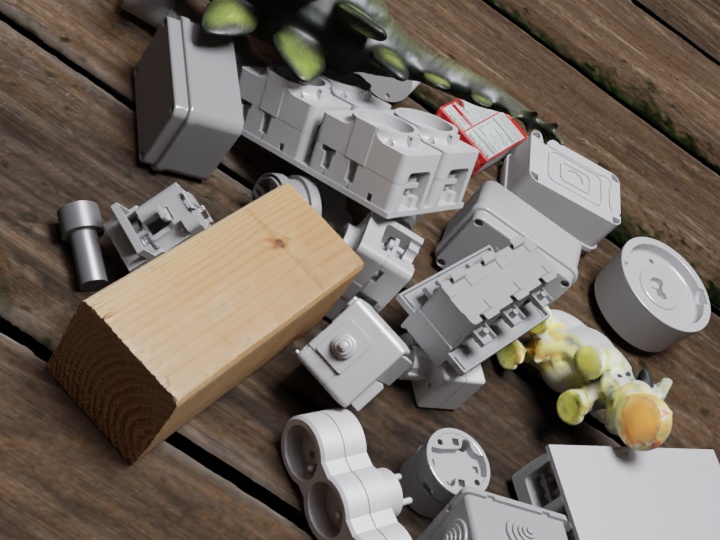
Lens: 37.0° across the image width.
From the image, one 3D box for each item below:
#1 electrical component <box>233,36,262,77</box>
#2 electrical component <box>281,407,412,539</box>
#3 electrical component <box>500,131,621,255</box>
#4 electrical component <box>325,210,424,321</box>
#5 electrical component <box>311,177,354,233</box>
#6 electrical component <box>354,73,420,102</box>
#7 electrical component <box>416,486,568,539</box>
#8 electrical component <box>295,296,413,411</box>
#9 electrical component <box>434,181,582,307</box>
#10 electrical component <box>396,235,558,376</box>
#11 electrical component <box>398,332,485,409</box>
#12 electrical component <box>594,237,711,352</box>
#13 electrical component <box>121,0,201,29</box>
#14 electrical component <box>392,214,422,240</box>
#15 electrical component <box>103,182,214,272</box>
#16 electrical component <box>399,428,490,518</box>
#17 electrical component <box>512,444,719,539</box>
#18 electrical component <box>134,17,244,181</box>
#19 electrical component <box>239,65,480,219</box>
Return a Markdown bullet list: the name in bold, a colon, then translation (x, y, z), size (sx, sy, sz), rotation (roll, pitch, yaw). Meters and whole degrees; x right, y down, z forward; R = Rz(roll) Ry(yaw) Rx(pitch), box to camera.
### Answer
- **electrical component**: translation (-0.107, -0.173, 0.945), size (0.045, 0.045, 0.055), rotation (-11, 64, -40)
- **electrical component**: translation (0.005, 0.160, 0.753), size (0.074, 0.052, 0.138), rotation (-6, 60, -38)
- **electrical component**: translation (0.198, -0.075, 1.075), size (0.113, 0.057, 0.078), rotation (26, 45, -16)
- **electrical component**: translation (0.000, 0.000, 0.850), size (0.056, 0.089, 0.050), rotation (31, 44, -11)
- **electrical component**: translation (-0.029, -0.044, 0.898), size (0.045, 0.045, 0.055), rotation (10, 52, -29)
- **electrical component**: translation (-0.005, -0.216, 1.046), size (0.138, 0.052, 0.073), rotation (40, 43, -1)
- **electrical component**: translation (0.090, 0.204, 0.745), size (0.100, 0.099, 0.048), rotation (20, 34, -21)
- **electrical component**: translation (-0.001, 0.063, 0.787), size (0.061, 0.062, 0.096), rotation (47, 0, 7)
- **electrical component**: translation (0.133, -0.014, 0.965), size (0.113, 0.078, 0.057), rotation (34, 41, -8)
- **electrical component**: translation (0.098, 0.022, 0.850), size (0.121, 0.063, 0.078), rotation (-27, 71, -43)
- **electrical component**: translation (0.050, 0.070, 0.861), size (0.077, 0.047, 0.065), rotation (8, 51, -28)
- **electrical component**: translation (0.278, 0.029, 1.046), size (0.108, 0.060, 0.108), rotation (19, 47, -22)
- **electrical component**: translation (-0.171, -0.226, 0.946), size (0.065, 0.044, 0.044), rotation (40, 43, -9)
- **electrical component**: translation (0.037, -0.056, 0.958), size (0.040, 0.040, 0.078), rotation (24, 46, -18)
- **electrical component**: translation (-0.142, -0.028, 0.781), size (0.042, 0.064, 0.081), rotation (58, 3, 15)
- **electrical component**: translation (0.061, 0.153, 0.802), size (0.055, 0.047, 0.055), rotation (19, 48, -22)
- **electrical component**: translation (0.220, 0.203, 0.865), size (0.186, 0.060, 0.105), rotation (7, 53, -31)
- **electrical component**: translation (-0.141, -0.139, 0.870), size (0.057, 0.078, 0.113), rotation (12, 50, -31)
- **electrical component**: translation (-0.006, -0.114, 0.889), size (0.186, 0.060, 0.105), rotation (32, 26, 31)
